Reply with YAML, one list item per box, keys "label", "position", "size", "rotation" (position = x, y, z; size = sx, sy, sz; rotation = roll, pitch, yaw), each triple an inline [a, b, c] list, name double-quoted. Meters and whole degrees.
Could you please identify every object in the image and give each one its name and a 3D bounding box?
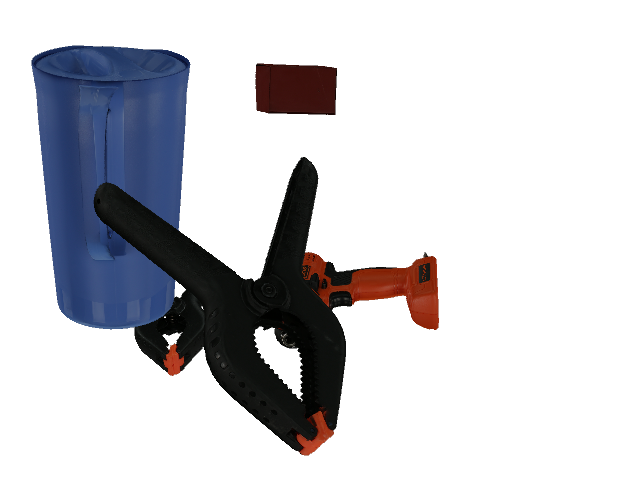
- label: "pitcher"
  position: [-0.185, -0.044, 0.944]
  size: [0.145, 0.243, 0.148]
  rotation: [22, 29, 37]
- label: "power drill"
  position: [0.043, 0.068, 1.238]
  size: [0.188, 0.057, 0.184]
  rotation: [0, 27, 6]
- label: "clamp"
  position: [-0.150, 0.075, 1.144]
  size: [0.120, 0.039, 0.171]
  rotation: [-16, 40, -9]
- label: "foam brick"
  position: [-0.027, -0.163, 1.152]
  size: [0.078, 0.051, 0.053]
  rotation: [-1, 12, -19]
- label: "clamp"
  position: [-0.050, 0.037, 0.684]
  size: [0.164, 0.210, 0.036]
  rotation: [-4, -29, -28]
